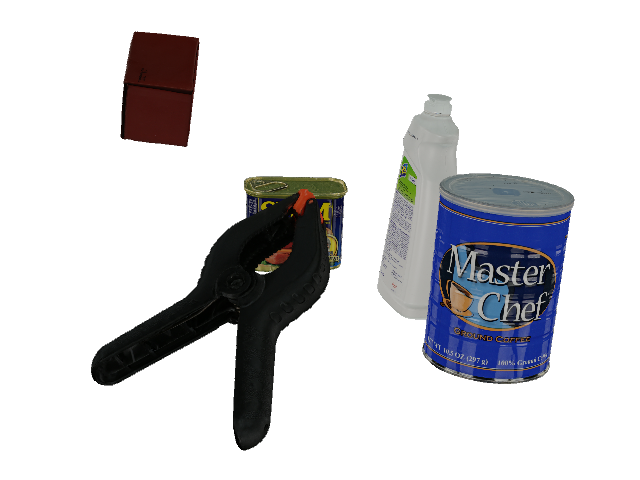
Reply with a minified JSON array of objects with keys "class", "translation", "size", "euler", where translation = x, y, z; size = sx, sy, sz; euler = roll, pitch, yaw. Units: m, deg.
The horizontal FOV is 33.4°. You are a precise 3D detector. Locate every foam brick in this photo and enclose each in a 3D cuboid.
[{"class":"foam brick","translation":[-0.123,-0.118,0.820],"size":[0.053,0.051,0.078],"euler":[6,40,-6]}]

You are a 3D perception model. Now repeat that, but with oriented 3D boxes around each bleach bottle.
[{"class":"bleach bottle","translation":[0.122,-0.042,1.237],"size":[0.068,0.251,0.103],"euler":[-1,22,-22]}]

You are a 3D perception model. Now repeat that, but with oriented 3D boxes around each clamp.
[{"class":"clamp","translation":[-0.040,0.043,0.626],"size":[0.120,0.171,0.039],"euler":[30,-24,28]}]

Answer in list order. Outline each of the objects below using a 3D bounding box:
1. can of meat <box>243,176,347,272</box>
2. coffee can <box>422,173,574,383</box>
[{"class":"can of meat","translation":[-0.026,-0.016,1.066],"size":[0.102,0.084,0.057],"euler":[1,19,-5]},{"class":"coffee can","translation":[0.138,0.027,0.838],"size":[0.103,0.140,0.103],"euler":[4,17,-1]}]
